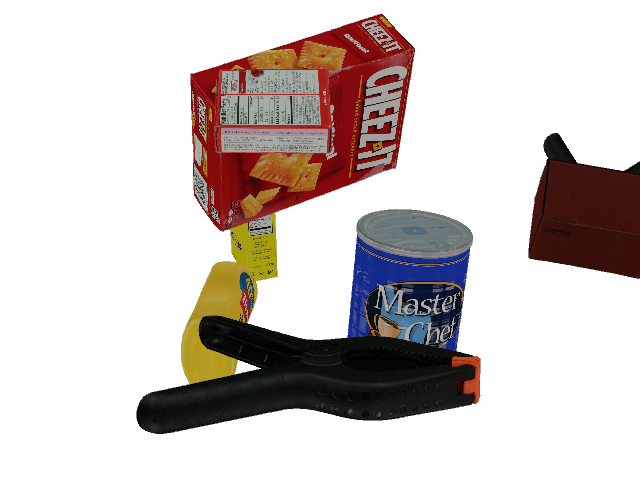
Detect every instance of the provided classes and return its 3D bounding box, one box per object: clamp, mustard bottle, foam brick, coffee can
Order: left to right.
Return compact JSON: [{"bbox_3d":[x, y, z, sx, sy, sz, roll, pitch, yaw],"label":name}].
[{"bbox_3d":[-0.106,0.078,1.171,0.058,0.096,0.191,1,27,6],"label":"mustard bottle"},{"bbox_3d":[-0.003,0.083,0.700,0.210,0.036,0.164,-1,16,1],"label":"clamp"},{"bbox_3d":[0.078,0.054,0.961,0.103,0.140,0.103,4,21,-2],"label":"coffee can"},{"bbox_3d":[0.273,-0.050,1.109,0.120,0.039,0.171,17,45,20],"label":"clamp"},{"bbox_3d":[0.184,-0.015,0.719,0.078,0.051,0.053,11,-32,6],"label":"foam brick"}]

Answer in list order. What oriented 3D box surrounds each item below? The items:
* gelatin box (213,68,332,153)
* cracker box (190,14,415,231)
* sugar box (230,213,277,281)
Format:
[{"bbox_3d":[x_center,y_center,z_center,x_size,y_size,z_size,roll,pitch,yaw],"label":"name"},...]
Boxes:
[{"bbox_3d":[-0.037,-0.099,0.822,0.089,0.030,0.073,-1,45,-2],"label":"gelatin box"},{"bbox_3d":[-0.019,-0.114,1.054,0.213,0.072,0.164,-21,-37,-22],"label":"cracker box"},{"bbox_3d":[-0.087,-0.047,1.320,0.048,0.176,0.093,-11,26,-15],"label":"sugar box"}]
